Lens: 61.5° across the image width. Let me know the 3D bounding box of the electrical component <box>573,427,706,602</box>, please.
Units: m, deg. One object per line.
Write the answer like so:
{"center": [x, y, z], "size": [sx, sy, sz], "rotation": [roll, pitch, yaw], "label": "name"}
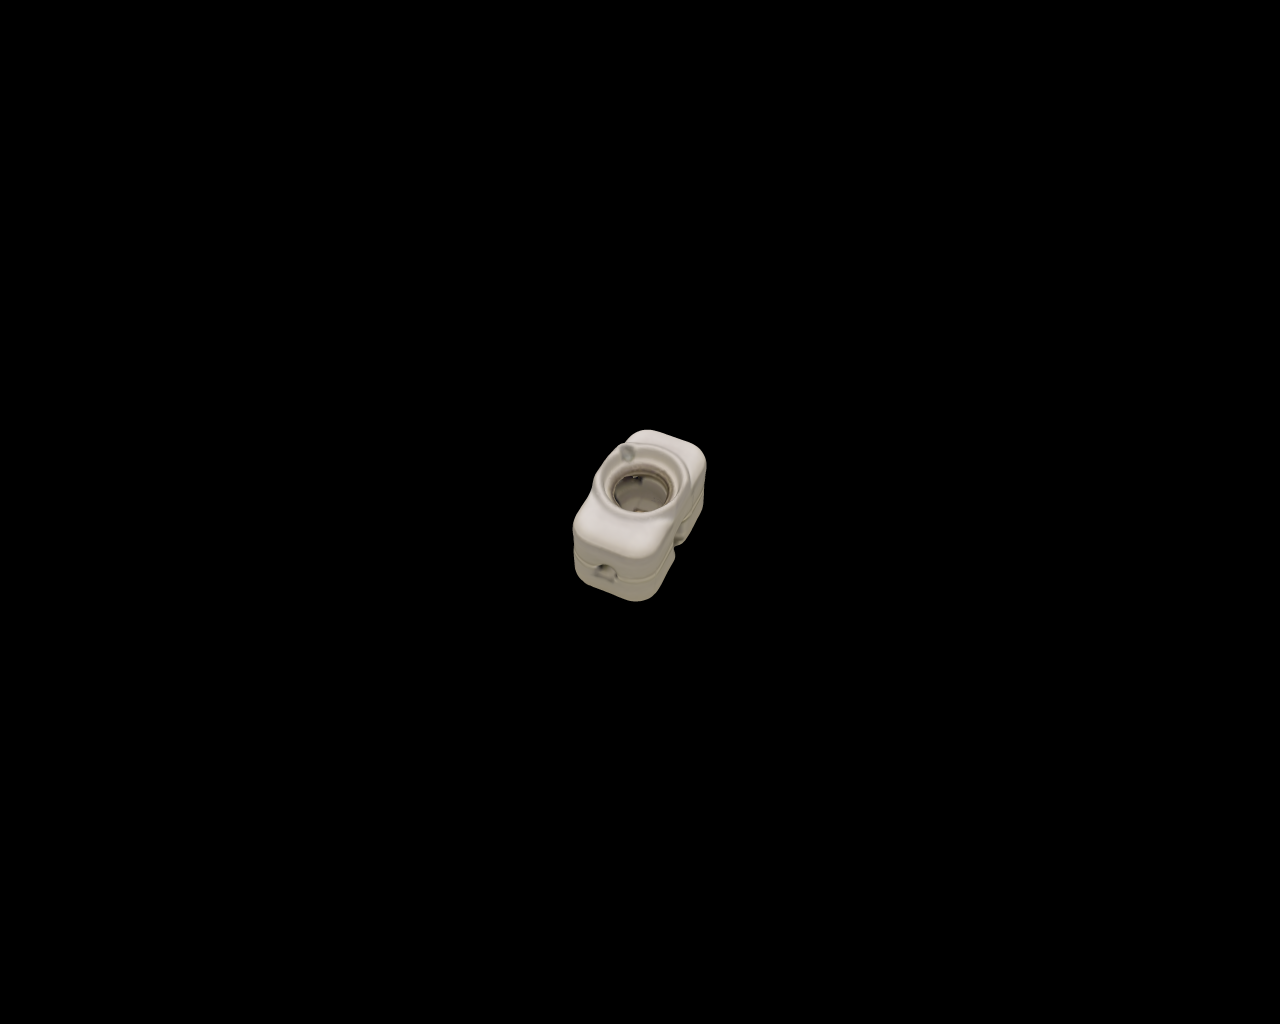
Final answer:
{"center": [0.001, -0.003, 0.650], "size": [0.054, 0.095, 0.059], "rotation": [21, -36, 16], "label": "electrical component"}
